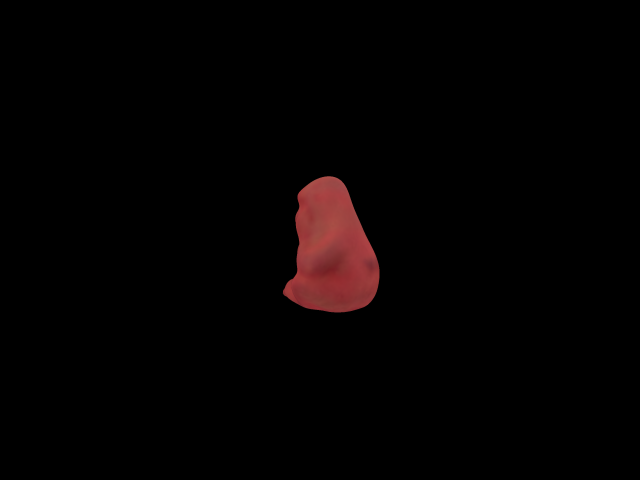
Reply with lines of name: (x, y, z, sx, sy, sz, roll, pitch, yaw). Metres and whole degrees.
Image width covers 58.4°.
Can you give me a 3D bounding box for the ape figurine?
ape figurine: (0.004, 0.001, 0.400, 0.076, 0.092, 0.078, 4, 11, 20)
